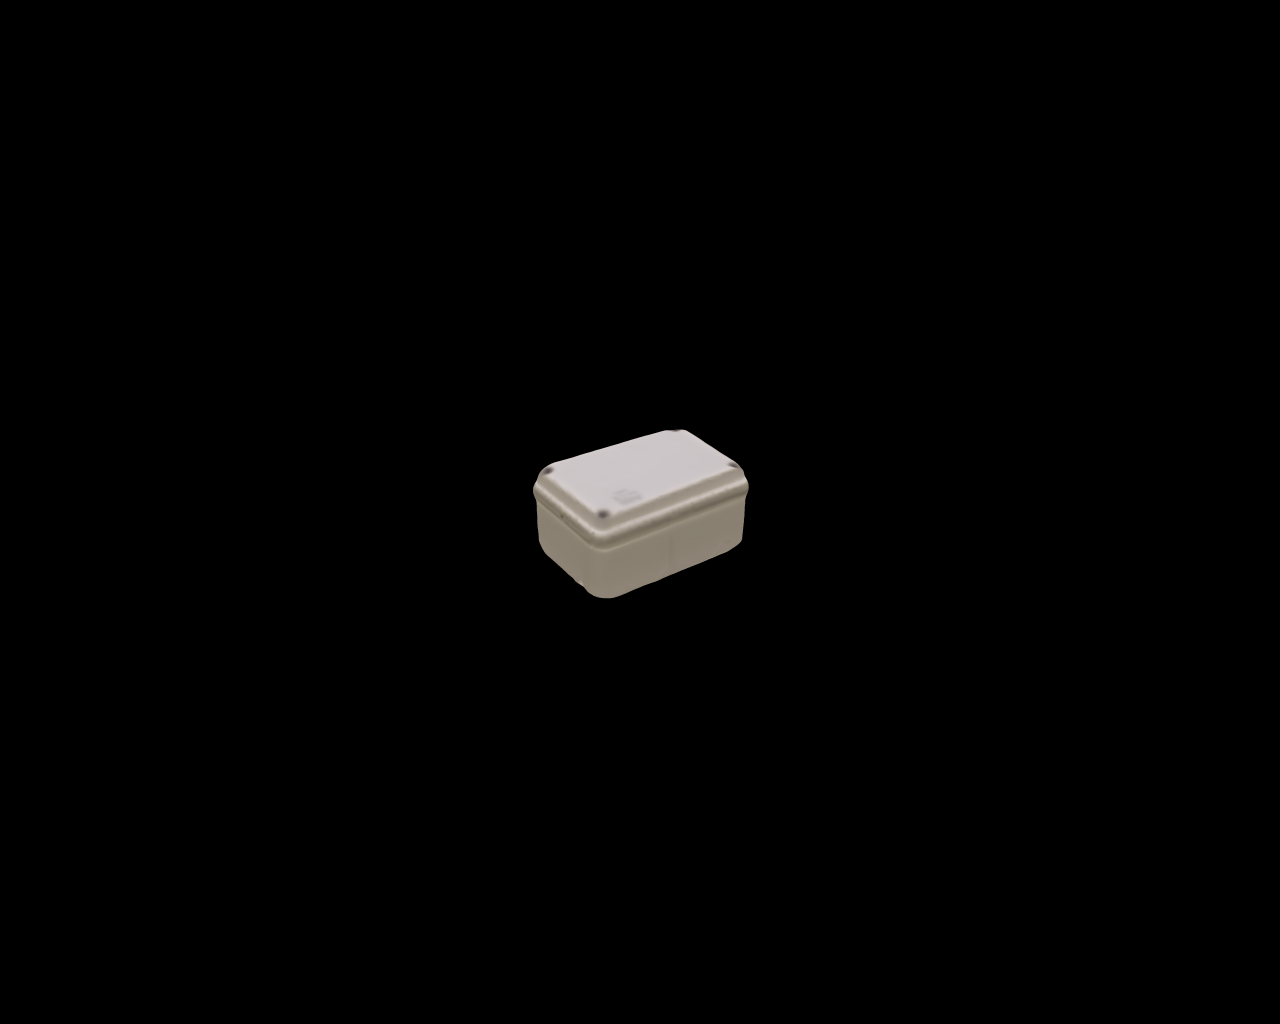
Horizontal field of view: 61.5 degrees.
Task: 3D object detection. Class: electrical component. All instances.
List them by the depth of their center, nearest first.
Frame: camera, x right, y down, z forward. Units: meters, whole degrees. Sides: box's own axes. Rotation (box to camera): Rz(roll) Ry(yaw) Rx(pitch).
[{"bbox_3d":[0.001,-0.003,0.650,0.113,0.057,0.078,-20,36,-29],"label":"electrical component"}]
